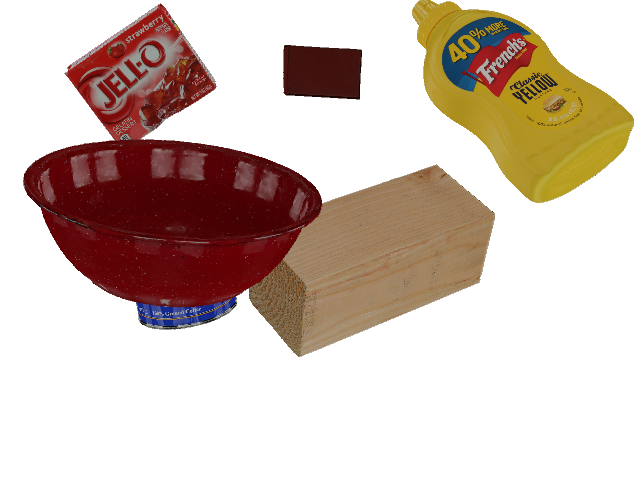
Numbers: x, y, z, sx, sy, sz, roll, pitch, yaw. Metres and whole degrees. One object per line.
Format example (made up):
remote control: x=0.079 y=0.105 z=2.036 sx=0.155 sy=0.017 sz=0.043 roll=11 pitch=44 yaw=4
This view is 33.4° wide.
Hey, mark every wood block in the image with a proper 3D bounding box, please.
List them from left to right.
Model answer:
wood block: x=0.046 y=0.015 z=0.977 sx=0.205 sy=0.090 sz=0.091 roll=-20 pitch=45 yaw=-28

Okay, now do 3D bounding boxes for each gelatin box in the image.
gelatin box: x=-0.135 y=-0.122 z=0.802 sx=0.089 sy=0.073 sz=0.030 roll=-33 pitch=20 yaw=5

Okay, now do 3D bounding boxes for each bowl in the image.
bowl: x=-0.082 y=-0.007 z=0.591 sx=0.162 sy=0.055 sz=0.162 roll=7 pitch=21 yaw=-3

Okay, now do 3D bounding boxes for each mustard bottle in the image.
mustard bottle: x=0.134 y=-0.118 z=0.797 sx=0.096 sy=0.192 sz=0.058 roll=-32 pitch=-28 yaw=-17

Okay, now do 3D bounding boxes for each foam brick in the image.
foam brick: x=0.001 y=-0.174 z=1.101 sx=0.078 sy=0.051 sz=0.053 roll=2 pitch=11 yaw=-6

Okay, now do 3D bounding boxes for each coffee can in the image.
coffee can: x=-0.144 y=0.004 z=1.065 sx=0.103 sy=0.140 sz=0.103 roll=-7 pitch=18 yaw=2
